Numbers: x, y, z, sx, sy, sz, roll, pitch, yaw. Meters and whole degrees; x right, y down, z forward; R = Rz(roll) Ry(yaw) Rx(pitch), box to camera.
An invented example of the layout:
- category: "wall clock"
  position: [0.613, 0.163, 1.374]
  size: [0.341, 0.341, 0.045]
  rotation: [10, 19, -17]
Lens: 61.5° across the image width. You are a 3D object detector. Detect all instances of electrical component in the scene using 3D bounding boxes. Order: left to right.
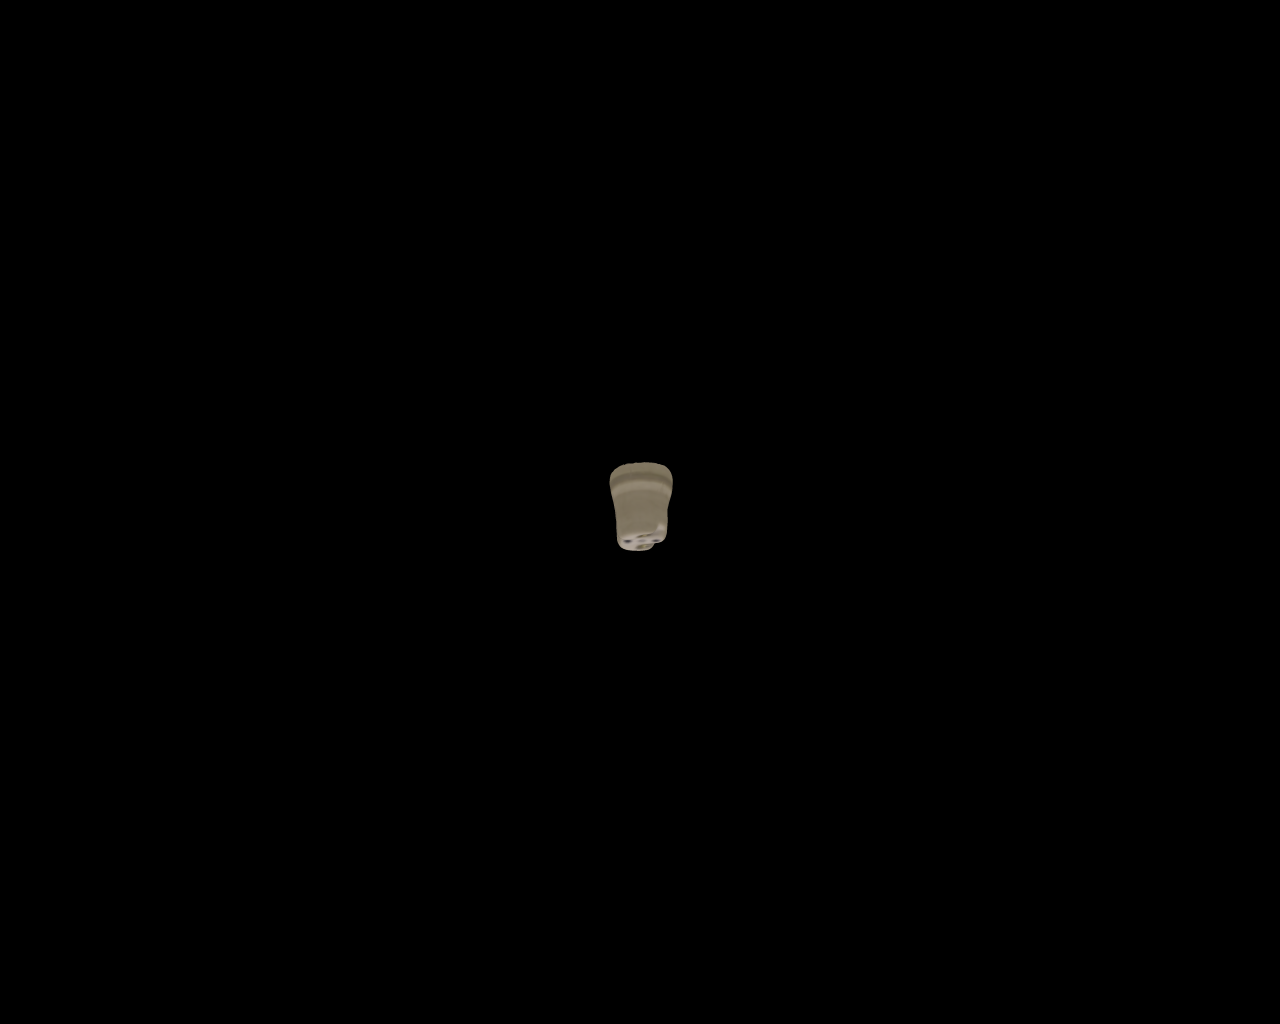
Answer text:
- category: "electrical component"
  position: [0.001, -0.003, 0.650]
  size: [0.040, 0.046, 0.040]
  rotation: [0, -23, 0]
